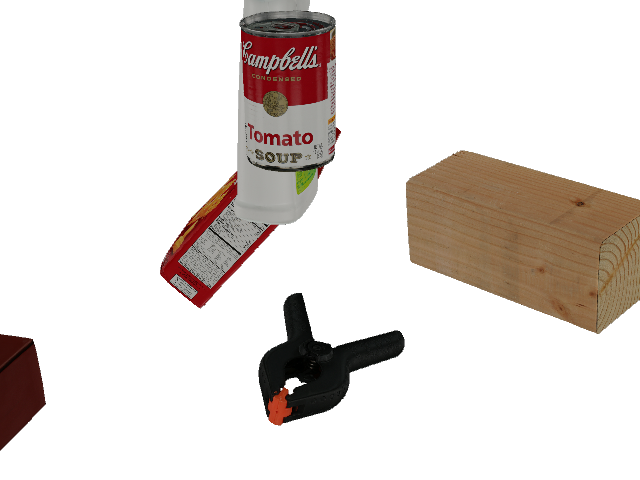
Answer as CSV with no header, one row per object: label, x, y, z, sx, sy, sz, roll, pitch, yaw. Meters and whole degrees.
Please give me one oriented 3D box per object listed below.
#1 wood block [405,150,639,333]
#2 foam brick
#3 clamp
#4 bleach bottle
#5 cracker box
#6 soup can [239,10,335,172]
wood block,0.185,-0.006,0.963,0.206,0.090,0.090,22,39,41
foam brick,-0.222,0.101,0.683,0.053,0.051,0.078,6,29,22
clamp,-0.012,0.102,0.951,0.120,0.039,0.171,20,28,25
bleach bottle,-0.042,-0.148,0.970,0.068,0.251,0.102,7,28,15
cracker box,-0.080,-0.045,1.215,0.072,0.214,0.164,39,27,-9
soup can,-0.023,-0.108,0.770,0.068,0.102,0.068,-1,25,0
